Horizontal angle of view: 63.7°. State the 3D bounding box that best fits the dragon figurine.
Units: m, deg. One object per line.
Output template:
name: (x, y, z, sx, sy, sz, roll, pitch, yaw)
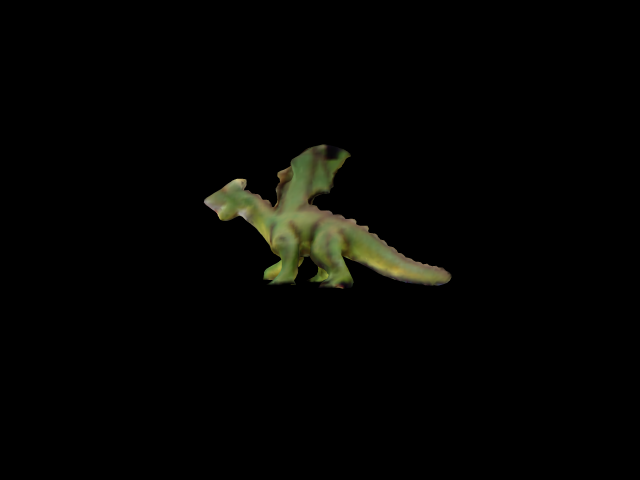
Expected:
dragon figurine: (0.003, -0.043, 0.850, 0.410, 0.244, 0.121, -1, -7, 14)
